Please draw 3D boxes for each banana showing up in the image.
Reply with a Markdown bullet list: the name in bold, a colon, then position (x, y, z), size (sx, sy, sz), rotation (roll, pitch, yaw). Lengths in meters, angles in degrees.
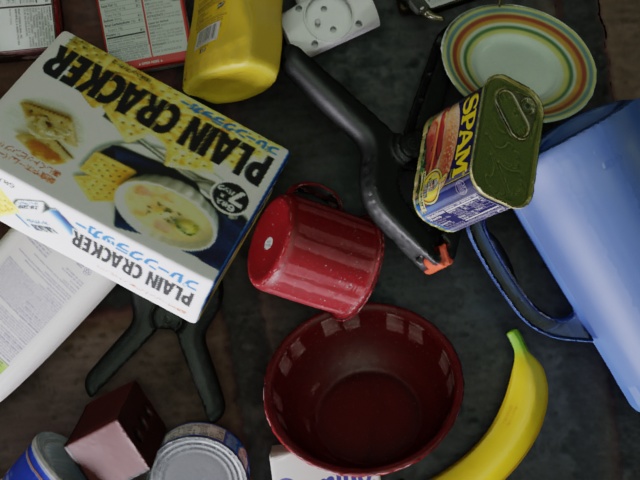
- **banana**: position (0.138, 0.174, 0.907), size (0.070, 0.037, 0.198), rotation (34, 89, 17)

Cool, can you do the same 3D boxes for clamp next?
- **clamp**: position (0.057, -0.075, 0.858), size (0.164, 0.036, 0.210), rotation (-5, 76, -23)
- **clamp**: position (-0.136, 0.068, 0.904), size (0.120, 0.039, 0.171), rotation (3, 93, -5)

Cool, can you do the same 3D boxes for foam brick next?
- **foam brick**: position (-0.164, 0.159, 0.864), size (0.051, 0.078, 0.053), rotation (-29, 104, 9)

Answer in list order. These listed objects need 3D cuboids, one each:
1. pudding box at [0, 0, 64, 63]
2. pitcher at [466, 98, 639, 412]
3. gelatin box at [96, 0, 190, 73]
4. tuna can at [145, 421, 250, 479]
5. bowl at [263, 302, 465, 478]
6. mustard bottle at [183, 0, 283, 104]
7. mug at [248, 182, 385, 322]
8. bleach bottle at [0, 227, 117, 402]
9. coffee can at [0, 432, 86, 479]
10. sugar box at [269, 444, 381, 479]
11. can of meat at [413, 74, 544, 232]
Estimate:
- **pudding box**: position (-0.275, -0.197, 0.900), size (0.113, 0.039, 0.090), rotation (-5, 89, -2)
- **pitcher**: position (0.240, 0.019, 0.863), size (0.144, 0.149, 0.243), rotation (-32, 95, -42)
- **gelatin box**: position (-0.148, -0.188, 0.905), size (0.073, 0.030, 0.089), rotation (-10, 91, 2)
- **tuna can**: position (-0.102, 0.197, 0.896), size (0.086, 0.033, 0.086), rotation (1, 107, 2)
- **bowl**: position (0.037, 0.131, 0.873), size (0.162, 0.055, 0.162), rotation (-5, 51, 6)
- **mustard bottle**: position (-0.065, -0.213, 0.871), size (0.058, 0.096, 0.191), rotation (16, 71, -35)
- **mug**: position (-0.006, 0.001, 0.870), size (0.081, 0.093, 0.117), rotation (18, 54, -23)
- **bleach bottle**: position (-0.274, 0.072, 0.892), size (0.251, 0.068, 0.102), rotation (-45, 86, 3)
- **coffee can**: position (-0.236, 0.243, 0.873), size (0.103, 0.103, 0.140), rotation (41, 91, -1)
- **sugar box**: position (0.012, 0.259, 0.901), size (0.093, 0.048, 0.176), rotation (-7, 92, 0)
- **can of meat**: position (0.118, -0.063, 0.813), size (0.057, 0.084, 0.102), rotation (22, 66, -23)
